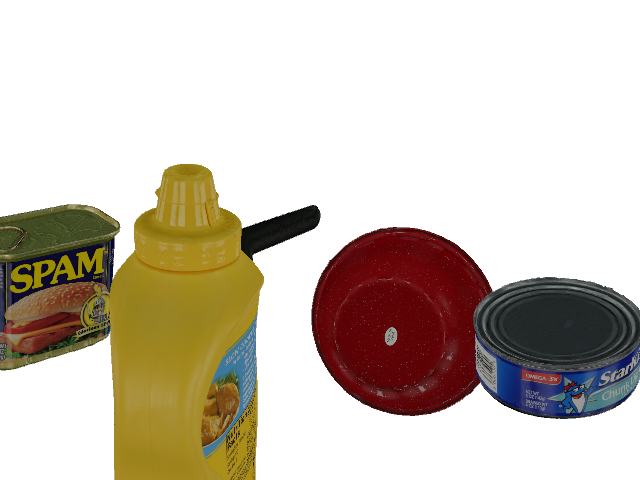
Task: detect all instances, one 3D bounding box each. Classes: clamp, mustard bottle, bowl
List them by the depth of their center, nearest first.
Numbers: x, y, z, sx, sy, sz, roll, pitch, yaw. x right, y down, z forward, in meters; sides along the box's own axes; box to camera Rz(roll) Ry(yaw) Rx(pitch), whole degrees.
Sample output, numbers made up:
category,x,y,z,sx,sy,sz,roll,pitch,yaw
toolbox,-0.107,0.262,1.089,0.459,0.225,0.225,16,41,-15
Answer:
category,x,y,z,sx,sy,sz,roll,pitch,yaw
mustard bottle,-0.053,0.062,0.434,0.058,0.192,0.096,8,24,11
bowl,0.062,0.072,0.873,0.162,0.162,0.055,0,7,18
clamp,-0.112,0.001,1.066,0.165,0.036,0.209,19,39,15

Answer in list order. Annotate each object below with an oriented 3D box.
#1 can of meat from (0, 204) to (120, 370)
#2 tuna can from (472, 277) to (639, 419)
category,x,y,z,sx,sy,sz,roll,pitch,yaw
can of meat,-0.185,0.030,0.705,0.101,0.084,0.058,-14,31,-41
tuna can,0.122,0.055,0.552,0.086,0.034,0.086,-4,28,2
